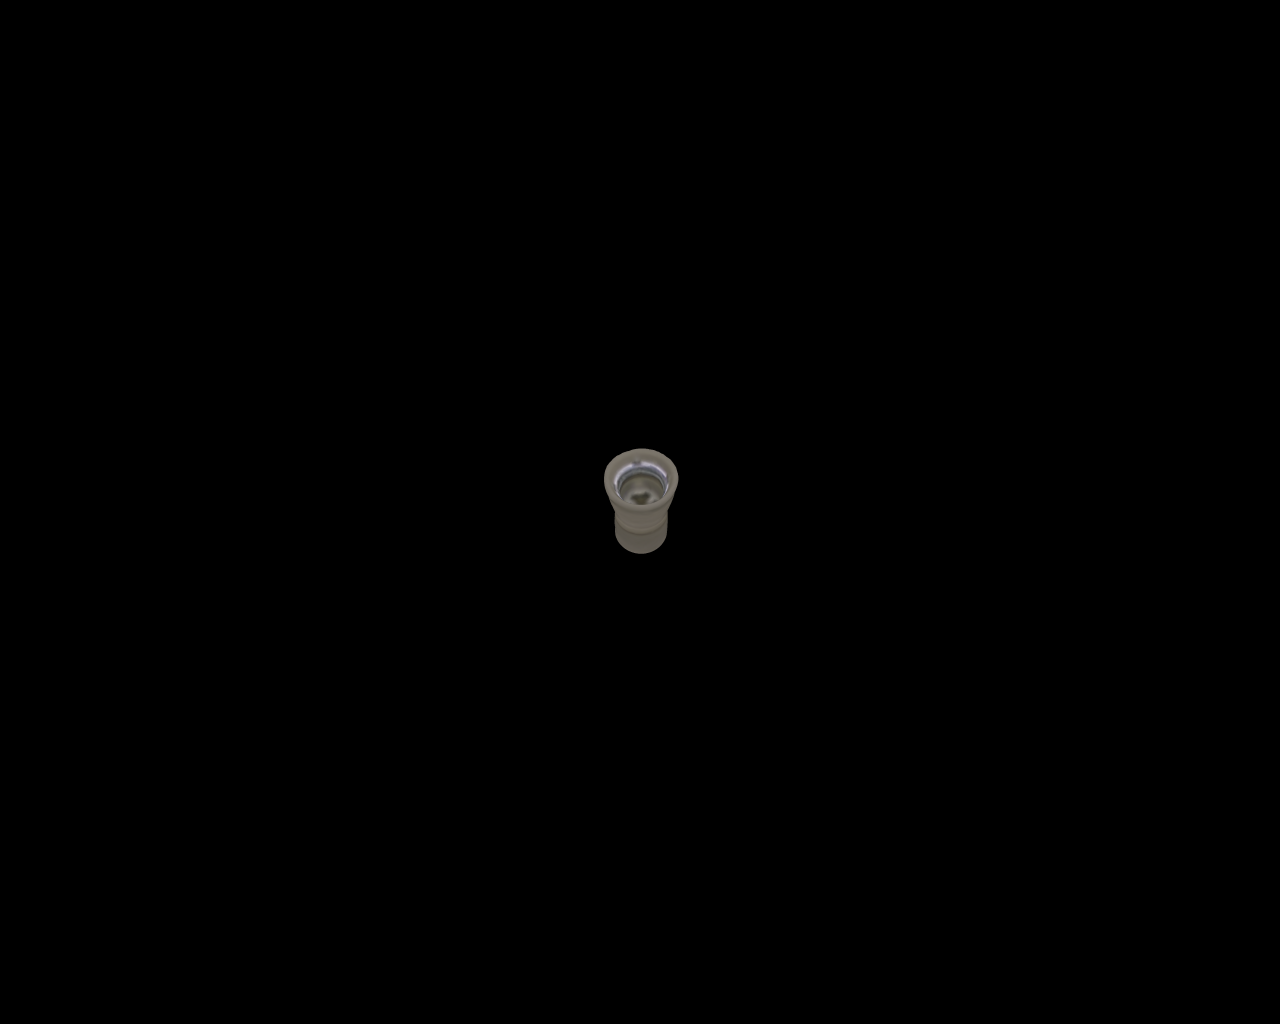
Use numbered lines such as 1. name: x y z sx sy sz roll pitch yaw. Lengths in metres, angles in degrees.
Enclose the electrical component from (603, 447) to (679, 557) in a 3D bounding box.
1. electrical component: 0.001 -0.003 0.650 0.044 0.044 0.065 0 -34 0
